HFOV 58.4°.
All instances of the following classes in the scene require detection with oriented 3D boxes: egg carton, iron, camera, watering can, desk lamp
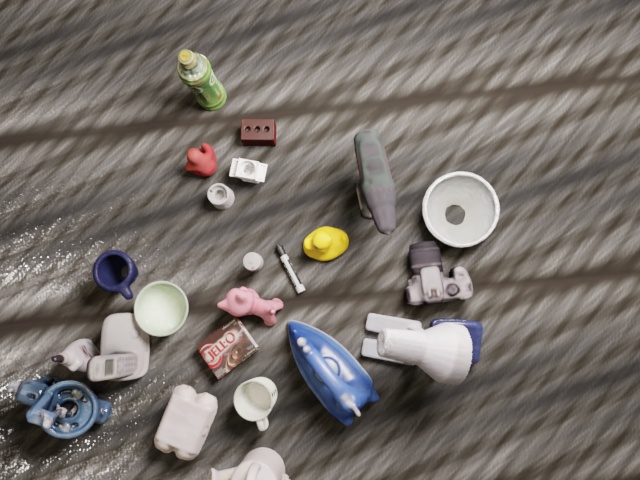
[{"bbox_3d":[-0.290,0.397,1.245,0.107,0.069,0.150,20,84,6],"label":"egg carton"},{"bbox_3d":[0.009,0.270,1.209,0.118,0.141,0.258,-41,82,-2],"label":"iron"},{"bbox_3d":[0.250,0.070,1.241,0.143,0.101,0.137,-8,82,2],"label":"camera"},{"bbox_3d":[-0.139,0.496,1.161,0.173,0.194,0.101,-14,82,2],"label":"watering can"},{"bbox_3d":[0.190,0.218,1.169,0.203,0.213,0.118,9,83,5],"label":"desk lamp"}]

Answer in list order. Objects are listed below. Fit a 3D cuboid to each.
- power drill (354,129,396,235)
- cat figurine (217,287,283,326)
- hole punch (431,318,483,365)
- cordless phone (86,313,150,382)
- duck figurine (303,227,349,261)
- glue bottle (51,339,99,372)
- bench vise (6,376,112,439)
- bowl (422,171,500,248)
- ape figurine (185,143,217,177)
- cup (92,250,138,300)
[{"bbox_3d":[0.119,-0.110,1.218,0.075,0.208,0.230,-12,82,2],"label":"power drill"},{"bbox_3d":[-0.152,0.142,1.246,0.127,0.118,0.067,17,84,6],"label":"cat figurine"},{"bbox_3d":[0.292,0.219,1.225,0.108,0.091,0.101,1,83,4],"label":"hole punch"},{"bbox_3d":[-0.435,0.229,1.217,0.094,0.185,0.147,-5,82,3],"label":"cordless phone"},{"bbox_3d":[0.012,0.005,1.271,0.104,0.086,0.077,-9,82,2],"label":"duck figurine"},{"bbox_3d":[-0.524,0.251,1.225,0.037,0.173,0.078,-41,82,-2],"label":"glue bottle"},{"bbox_3d":[-0.568,0.355,1.191,0.207,0.220,0.121,1,83,4],"label":"bench vise"},{"bbox_3d":[0.306,-0.063,1.269,0.167,0.075,0.167,0,83,3],"label":"bowl"},{"bbox_3d":[-0.276,-0.185,1.309,0.078,0.092,0.076,-32,82,-1],"label":"ape figurine"},{"bbox_3d":[-0.439,0.083,1.282,0.091,0.095,0.117,-33,82,-1],"label":"cup"}]
